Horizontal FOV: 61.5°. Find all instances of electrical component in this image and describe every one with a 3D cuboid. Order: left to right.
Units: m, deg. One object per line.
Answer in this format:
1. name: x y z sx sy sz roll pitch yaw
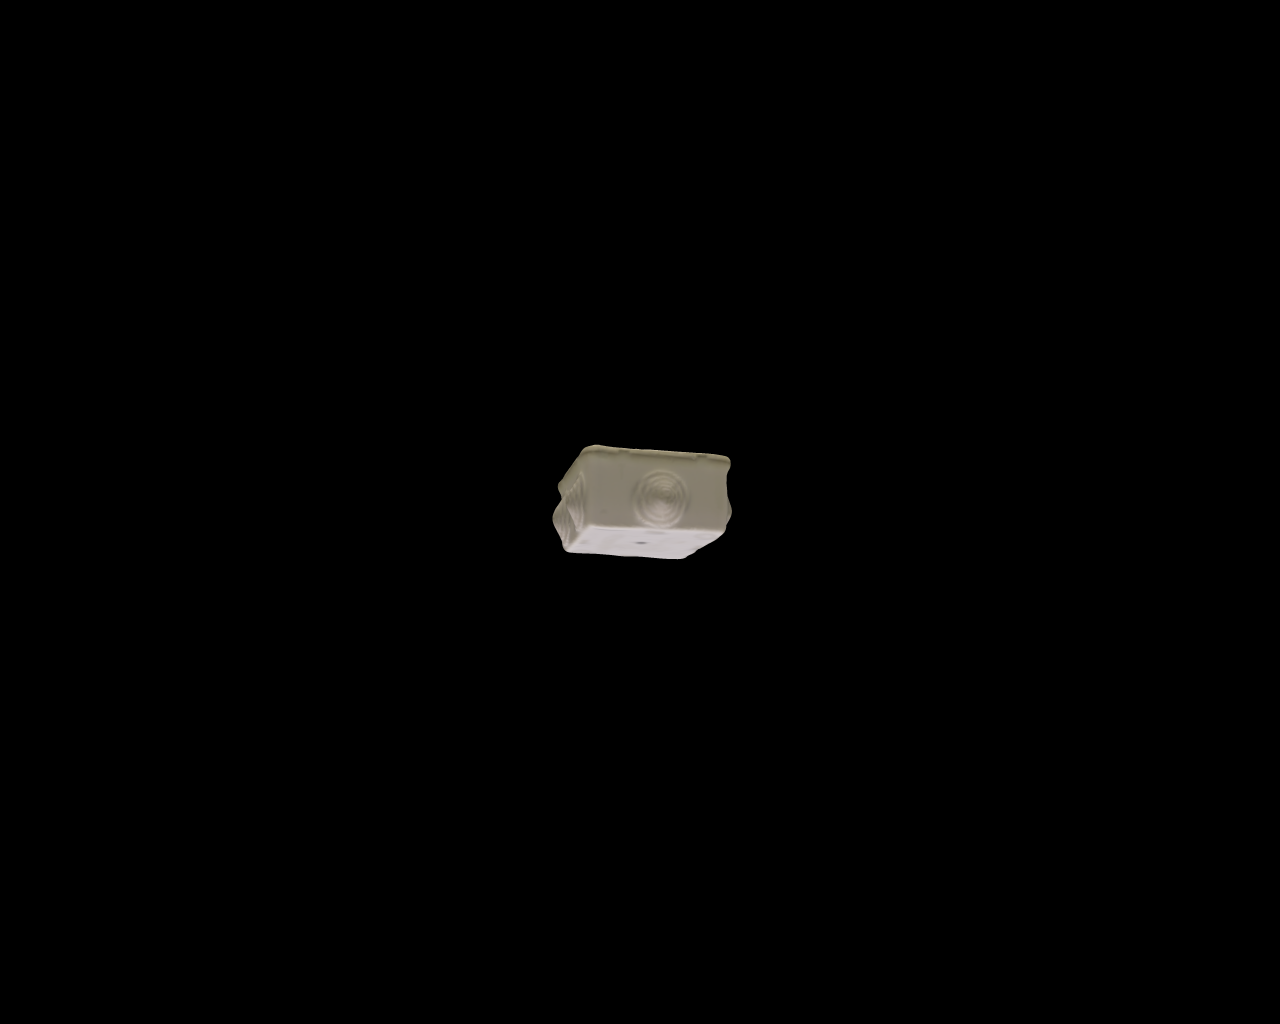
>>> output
1. electrical component: 0.001 -0.003 0.650 0.100 0.048 0.099 4 -14 -15
